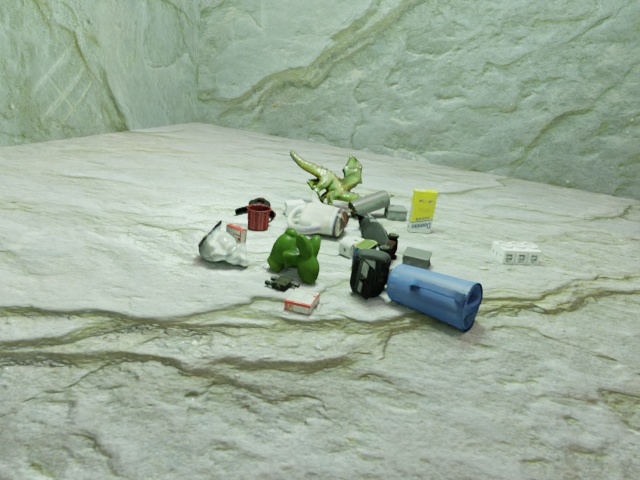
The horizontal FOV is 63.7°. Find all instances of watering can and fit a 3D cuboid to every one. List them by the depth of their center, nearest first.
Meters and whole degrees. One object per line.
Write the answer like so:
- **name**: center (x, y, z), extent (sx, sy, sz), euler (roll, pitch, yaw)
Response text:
- **watering can**: center (0.006, -0.100, 1.995), extent (0.225, 0.102, 0.354), euler (12, 28, 13)

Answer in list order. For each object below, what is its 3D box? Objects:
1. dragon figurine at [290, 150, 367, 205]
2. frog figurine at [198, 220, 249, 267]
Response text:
- **dragon figurine**: center (0.070, -0.277, 2.260), extent (0.243, 0.409, 0.122), euler (-34, 4, 0)
- **frog figurine**: center (-0.292, 0.034, 1.600), extent (0.159, 0.122, 0.138), euler (43, 10, -4)
